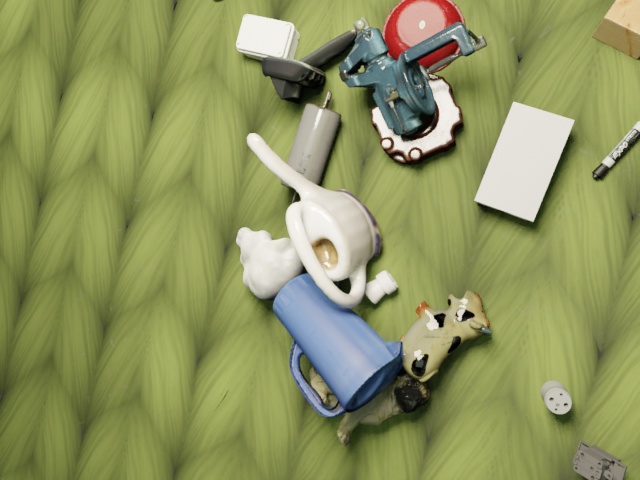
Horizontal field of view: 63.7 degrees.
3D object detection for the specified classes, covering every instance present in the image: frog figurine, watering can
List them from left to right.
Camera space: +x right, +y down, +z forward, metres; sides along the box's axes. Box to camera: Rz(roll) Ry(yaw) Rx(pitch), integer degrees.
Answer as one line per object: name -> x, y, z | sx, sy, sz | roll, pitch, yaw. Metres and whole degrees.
frog figurine -> -0.107, 0.037, 1.026 | 0.135, 0.125, 0.159 | -39, 92, 31
watering can -> 0.003, -0.047, 0.940 | 0.103, 0.226, 0.348 | -28, 87, 30
